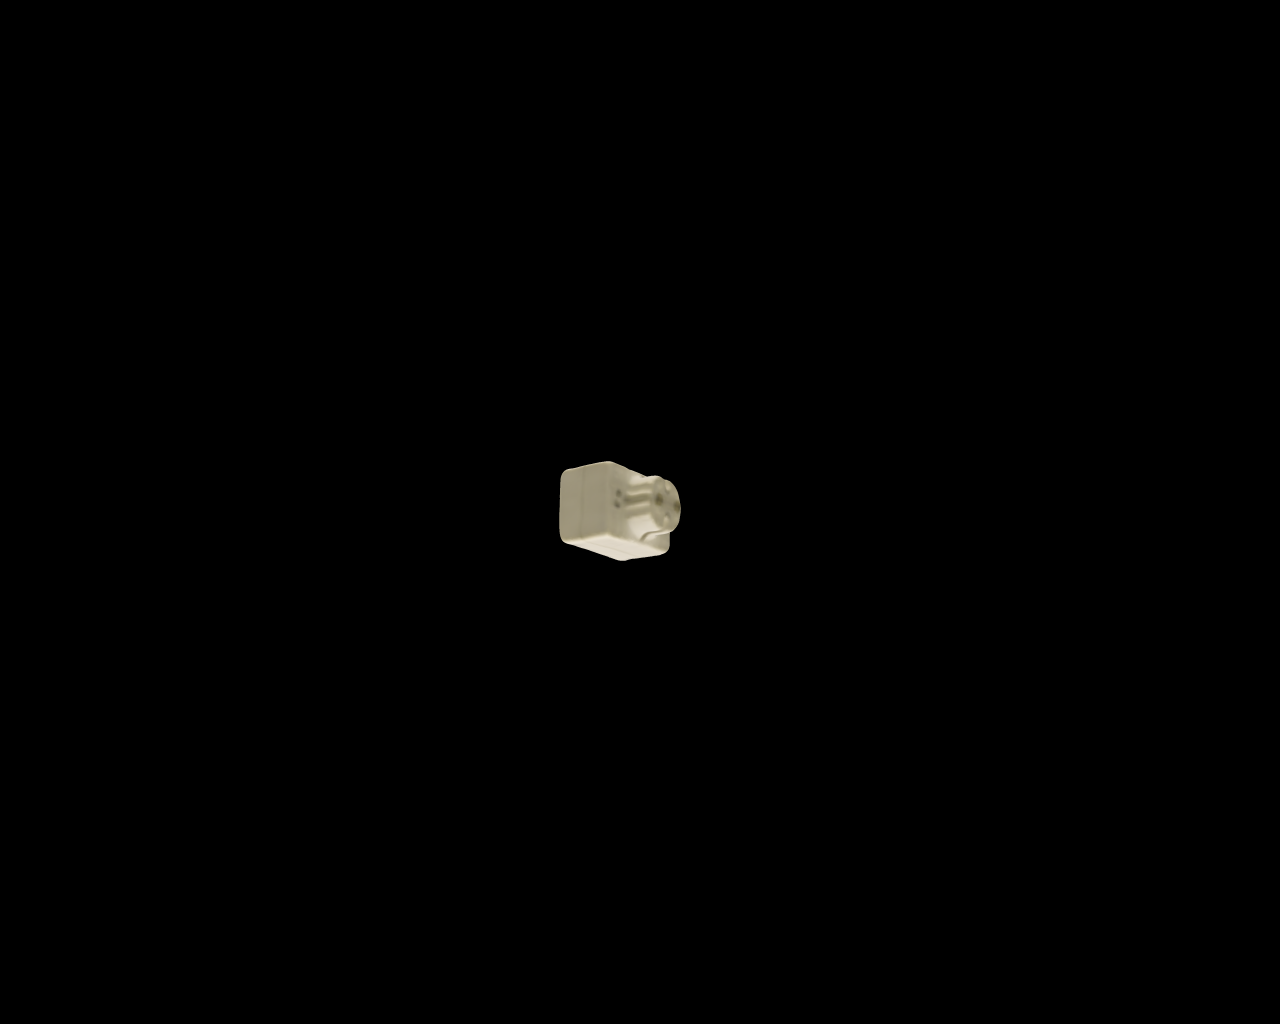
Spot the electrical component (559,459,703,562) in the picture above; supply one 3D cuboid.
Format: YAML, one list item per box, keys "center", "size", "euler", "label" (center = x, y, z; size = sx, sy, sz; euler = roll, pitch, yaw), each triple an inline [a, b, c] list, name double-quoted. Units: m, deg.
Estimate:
- center: [0.001, -0.003, 0.650]
  size: [0.076, 0.047, 0.066]
  euler: [-11, -19, 34]
  label: "electrical component"
